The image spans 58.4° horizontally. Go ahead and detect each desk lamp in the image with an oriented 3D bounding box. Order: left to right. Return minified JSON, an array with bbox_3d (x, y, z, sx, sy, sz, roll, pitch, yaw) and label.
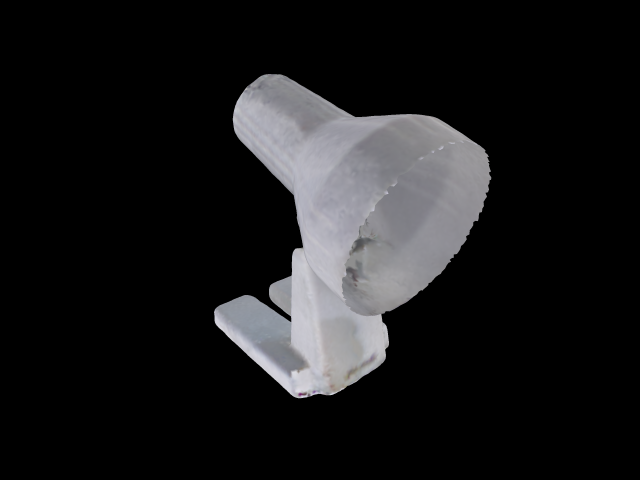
[{"bbox_3d":[0.004,0.001,0.400,0.118,0.214,0.202,-21,33,-35],"label":"desk lamp"}]
